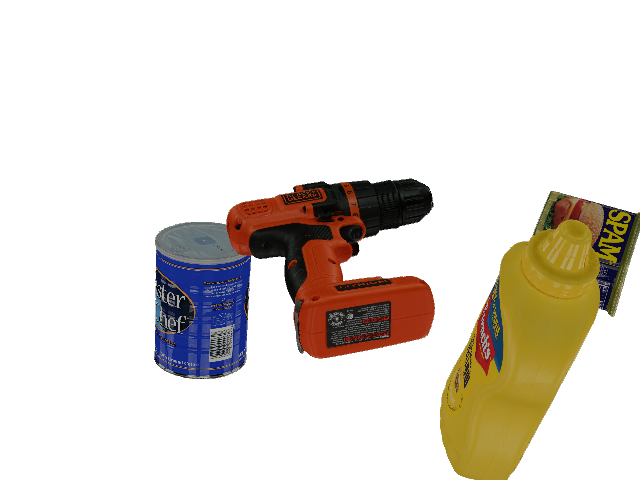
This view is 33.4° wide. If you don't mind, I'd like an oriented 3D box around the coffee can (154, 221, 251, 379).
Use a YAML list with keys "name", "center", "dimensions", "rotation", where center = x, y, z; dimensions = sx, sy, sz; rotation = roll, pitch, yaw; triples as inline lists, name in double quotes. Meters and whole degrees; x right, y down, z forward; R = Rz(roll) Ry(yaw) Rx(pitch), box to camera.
- name: "coffee can"
  center: [-0.127, 0.063, 1.147]
  dimensions: [0.103, 0.140, 0.103]
  rotation: [4, 22, -2]

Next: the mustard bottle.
- name: "mustard bottle"
  center: [0.120, 0.058, 0.632]
  dimensions: [0.058, 0.096, 0.192]
  rotation: [14, -42, 0]

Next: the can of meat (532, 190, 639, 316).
- name: "can of meat"
  center: [0.228, 0.008, 0.930]
  dimensions: [0.084, 0.057, 0.102]
  rotation: [17, 45, 16]

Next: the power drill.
- name: "power drill"
  center: [0.027, 0.013, 0.874]
  dimensions: [0.184, 0.057, 0.188]
  rotation: [-11, 32, -10]
